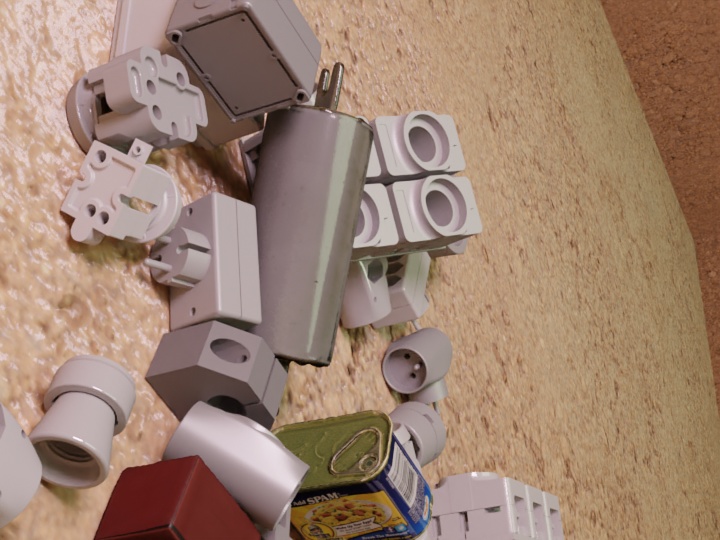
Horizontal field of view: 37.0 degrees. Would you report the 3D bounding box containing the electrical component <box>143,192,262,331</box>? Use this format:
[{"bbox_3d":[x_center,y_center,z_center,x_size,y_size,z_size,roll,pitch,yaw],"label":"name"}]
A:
[{"bbox_3d":[-0.107,-0.006,0.680,0.076,0.047,0.083,19,59,-46],"label":"electrical component"}]

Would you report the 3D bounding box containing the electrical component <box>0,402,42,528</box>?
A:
[{"bbox_3d":[-0.183,0.089,0.457,0.077,0.043,0.079,57,29,-36],"label":"electrical component"}]

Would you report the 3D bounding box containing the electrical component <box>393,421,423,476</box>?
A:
[{"bbox_3d":[0.016,0.154,0.845,0.078,0.058,0.057,-26,103,-66],"label":"electrical component"}]

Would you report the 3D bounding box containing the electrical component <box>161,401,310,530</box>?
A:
[{"bbox_3d":[-0.076,0.123,0.650,0.044,0.077,0.079,-57,173,-27],"label":"electrical component"}]

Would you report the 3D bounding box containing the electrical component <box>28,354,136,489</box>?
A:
[{"bbox_3d":[-0.143,0.077,0.551,0.045,0.045,0.055,58,28,-34],"label":"electrical component"}]

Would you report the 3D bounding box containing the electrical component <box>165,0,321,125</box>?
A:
[{"bbox_3d":[-0.068,-0.142,0.681,0.096,0.062,0.061,53,34,-41],"label":"electrical component"}]

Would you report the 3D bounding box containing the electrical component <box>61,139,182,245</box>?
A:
[{"bbox_3d":[-0.136,-0.042,0.628,0.066,0.048,0.055,-64,159,1],"label":"electrical component"}]

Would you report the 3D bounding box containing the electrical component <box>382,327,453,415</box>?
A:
[{"bbox_3d":[0.059,0.099,0.988,0.077,0.043,0.079,-26,101,-66],"label":"electrical component"}]

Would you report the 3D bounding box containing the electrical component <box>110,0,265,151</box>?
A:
[{"bbox_3d":[-0.113,-0.157,0.741,0.109,0.056,0.108,43,39,-50],"label":"electrical component"}]

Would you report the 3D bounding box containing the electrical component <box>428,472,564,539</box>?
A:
[{"bbox_3d":[0.123,0.230,0.995,0.150,0.089,0.061,33,47,-57],"label":"electrical component"}]

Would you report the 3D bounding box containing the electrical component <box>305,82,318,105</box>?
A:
[{"bbox_3d":[-0.035,-0.112,0.903,0.081,0.043,0.043,62,26,-27],"label":"electrical component"}]

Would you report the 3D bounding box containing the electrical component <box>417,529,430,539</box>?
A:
[{"bbox_3d":[0.037,0.214,0.878,0.044,0.044,0.065,-52,128,-61],"label":"electrical component"}]

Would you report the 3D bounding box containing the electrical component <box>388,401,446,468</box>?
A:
[{"bbox_3d":[0.039,0.144,0.906,0.047,0.055,0.055,-19,94,-63],"label":"electrical component"}]

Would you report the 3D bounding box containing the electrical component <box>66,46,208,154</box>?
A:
[{"bbox_3d":[-0.138,-0.097,0.649,0.078,0.057,0.058,11,66,-64],"label":"electrical component"}]

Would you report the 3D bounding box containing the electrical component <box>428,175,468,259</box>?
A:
[{"bbox_3d":[0.059,-0.061,1.061,0.108,0.060,0.108,44,38,-50],"label":"electrical component"}]

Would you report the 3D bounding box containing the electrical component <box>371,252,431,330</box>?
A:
[{"bbox_3d":[0.040,0.022,0.987,0.075,0.047,0.083,59,28,-32],"label":"electrical component"}]

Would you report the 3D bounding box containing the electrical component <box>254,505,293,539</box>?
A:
[{"bbox_3d":[-0.059,0.191,0.675,0.063,0.042,0.081,51,33,-49],"label":"electrical component"}]

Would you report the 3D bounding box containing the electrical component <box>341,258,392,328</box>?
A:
[{"bbox_3d":[0.000,0.000,0.916,0.079,0.043,0.077,-42,115,-63],"label":"electrical component"}]

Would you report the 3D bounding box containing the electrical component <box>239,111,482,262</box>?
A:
[{"bbox_3d":[0.008,-0.066,0.855,0.186,0.060,0.105,-9,81,-41],"label":"electrical component"}]
